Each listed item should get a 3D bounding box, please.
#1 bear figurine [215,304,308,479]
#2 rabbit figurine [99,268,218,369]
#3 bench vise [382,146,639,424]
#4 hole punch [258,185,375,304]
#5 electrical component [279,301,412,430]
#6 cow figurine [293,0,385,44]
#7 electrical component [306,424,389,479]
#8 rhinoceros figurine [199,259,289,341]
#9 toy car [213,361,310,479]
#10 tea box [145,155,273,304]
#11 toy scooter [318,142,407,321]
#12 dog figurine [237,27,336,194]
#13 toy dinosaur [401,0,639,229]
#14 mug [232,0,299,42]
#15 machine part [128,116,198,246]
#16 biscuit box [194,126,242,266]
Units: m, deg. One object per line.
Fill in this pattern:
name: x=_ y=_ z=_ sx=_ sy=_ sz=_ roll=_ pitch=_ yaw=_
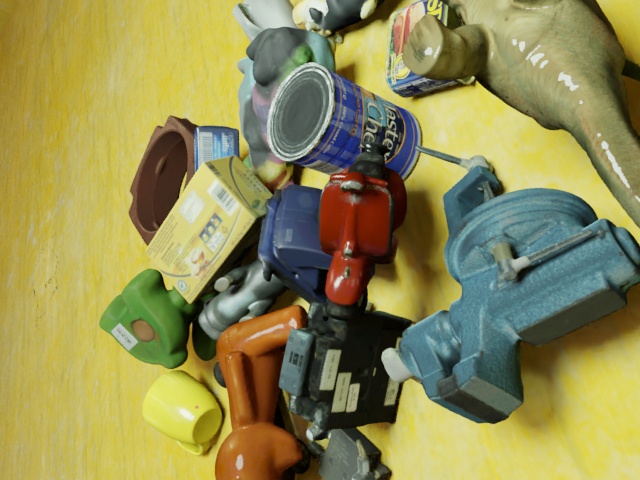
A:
bear figurine: x=-0.053 y=0.184 z=0.577 sx=0.132 sy=0.120 sz=0.196 roll=-15 pitch=61 yaw=9
rabbit figurine: x=-0.196 y=0.096 z=0.779 sx=0.159 sy=0.170 sz=0.121 roll=40 pitch=122 yaw=1
bench vise: x=0.140 y=0.022 z=0.458 sx=0.223 sy=0.129 sz=0.241 roll=-50 pitch=27 yaw=38
hole punch: x=-0.001 y=-0.002 z=0.594 sx=0.092 sy=0.115 sz=0.142 roll=-32 pitch=34 yaw=32
electrical component: x=0.025 y=0.122 z=0.534 sx=0.058 sy=0.134 sz=0.115 roll=7 pitch=83 yaw=48
cow figurine: x=0.030 y=-0.304 z=0.686 sx=0.167 sy=0.068 sz=0.098 roll=-32 pitch=66 yaw=49
electrical component: x=0.024 y=0.229 z=0.572 sx=0.102 sy=0.045 sz=0.078 roll=39 pitch=107 yaw=45
rhinoceros figurine: x=-0.086 y=0.061 z=0.689 sx=0.190 sy=0.112 sz=0.073 roll=-42 pitch=92 yaw=16
toy car: x=-0.075 y=0.215 z=0.675 sx=0.089 sy=0.053 sz=0.202 roll=-34 pitch=55 yaw=18
tea box: x=-0.135 y=-0.012 z=0.675 sx=0.098 sy=0.068 sz=0.169 roll=48 pitch=122 yaw=8
toy scooter: x=0.038 y=-0.029 z=0.489 sx=0.075 sy=0.135 sz=0.184 roll=8 pitch=45 yaw=12
dog figurine: x=-0.051 y=-0.137 z=0.698 sx=0.192 sy=0.108 sz=0.219 roll=170 pitch=104 yaw=-66
toy dinosaur: x=0.163 y=-0.147 z=0.402 sx=0.105 sy=0.198 sz=0.471 roll=-44 pitch=41 yaw=42
mug: x=-0.066 y=-0.300 z=0.769 sx=0.081 sy=0.109 sz=0.107 roll=-46 pitch=63 yaw=28
machine part: x=-0.231 y=-0.088 z=0.899 sx=0.202 sy=0.087 sz=0.201 roll=43 pitch=111 yaw=45
biscuit box: x=-0.147 y=-0.060 z=0.771 sx=0.063 sy=0.059 sz=0.202 roll=-162 pitch=71 yaw=-73
